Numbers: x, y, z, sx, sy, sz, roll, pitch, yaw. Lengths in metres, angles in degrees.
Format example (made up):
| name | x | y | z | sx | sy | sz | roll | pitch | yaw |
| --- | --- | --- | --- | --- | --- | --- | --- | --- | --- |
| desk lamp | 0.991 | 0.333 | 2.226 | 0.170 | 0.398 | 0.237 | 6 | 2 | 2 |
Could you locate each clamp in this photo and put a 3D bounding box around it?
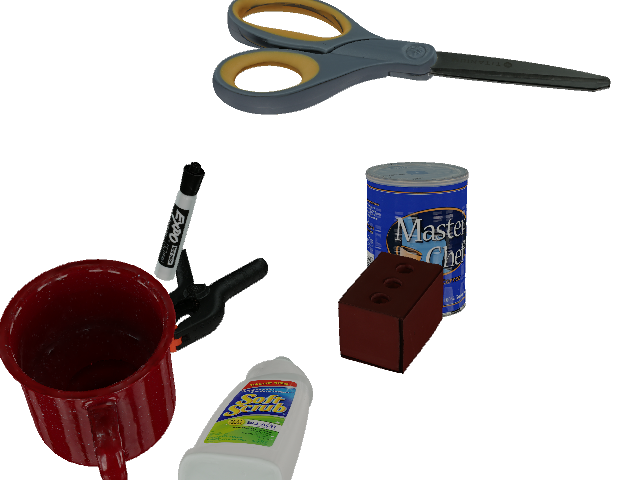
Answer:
| name | x | y | z | sx | sy | sz | roll | pitch | yaw |
| --- | --- | --- | --- | --- | --- | --- | --- | --- | --- |
| clamp | -0.132 | 0.066 | 1.249 | 0.120 | 0.039 | 0.171 | -4 | 37 | 15 |

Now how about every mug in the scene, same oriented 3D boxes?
| name | x | y | z | sx | sy | sz | roll | pitch | yaw |
| --- | --- | --- | --- | --- | --- | --- | --- | --- | --- |
| mug | -0.120 | 0.080 | 0.582 | 0.093 | 0.117 | 0.081 | -13 | -41 | -13 |

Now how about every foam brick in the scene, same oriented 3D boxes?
| name | x | y | z | sx | sy | sz | roll | pitch | yaw |
| --- | --- | --- | --- | --- | --- | --- | --- | --- | --- |
| foam brick | 0.053 | 0.052 | 0.791 | 0.053 | 0.051 | 0.078 | 13 | 34 | 24 |

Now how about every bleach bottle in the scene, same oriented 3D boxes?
| name | x | y | z | sx | sy | sz | roll | pitch | yaw |
| --- | --- | --- | --- | --- | --- | --- | --- | --- | --- |
| bleach bottle | -0.066 | 0.183 | 1.082 | 0.102 | 0.068 | 0.250 | 3 | 19 | 6 |

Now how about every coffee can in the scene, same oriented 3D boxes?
| name | x | y | z | sx | sy | sz | roll | pitch | yaw |
| --- | --- | --- | --- | --- | --- | --- | --- | --- | --- |
| coffee can | 0.097 | -0.002 | 1.083 | 0.103 | 0.140 | 0.103 | -1 | 14 | 0 |

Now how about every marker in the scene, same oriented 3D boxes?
| name | x | y | z | sx | sy | sz | roll | pitch | yaw |
| --- | --- | --- | --- | --- | --- | --- | --- | --- | --- |
| marker | -0.125 | -0.017 | 0.952 | 0.020 | 0.121 | 0.020 | 15 | 31 | -9 |

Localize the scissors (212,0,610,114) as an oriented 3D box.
| name | x | y | z | sx | sy | sz | roll | pitch | yaw |
| --- | --- | --- | --- | --- | --- | --- | --- | --- | --- |
| scissors | 0.033 | -0.081 | 0.536 | 0.202 | 0.096 | 0.016 | 21 | -37 | 20 |
